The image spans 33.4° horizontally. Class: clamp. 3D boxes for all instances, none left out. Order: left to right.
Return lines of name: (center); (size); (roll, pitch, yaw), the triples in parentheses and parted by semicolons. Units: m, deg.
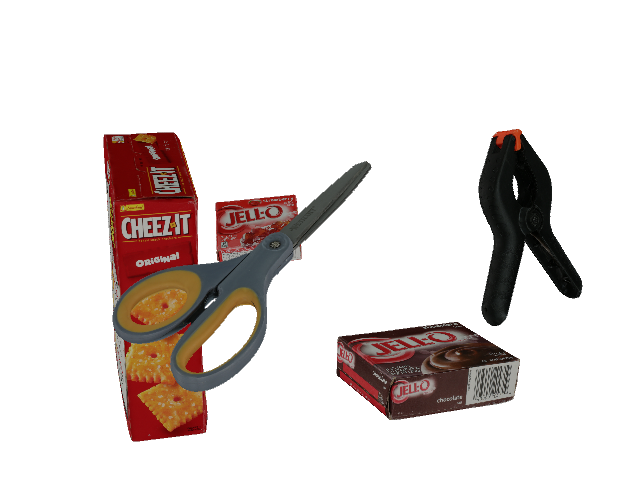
clamp: (0.172, -0.009, 0.948); (0.120, 0.171, 0.039); (-26, 11, -40)

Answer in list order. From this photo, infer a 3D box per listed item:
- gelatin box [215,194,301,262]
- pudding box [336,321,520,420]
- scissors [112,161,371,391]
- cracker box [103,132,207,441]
gelatin box: (-0.067, -0.011, 1.137); (0.089, 0.073, 0.030); (-5, -43, -2)
pudding box: (0.080, 0.097, 0.817); (0.113, 0.039, 0.090); (-3, 17, -25)
scissors: (-0.047, 0.007, 0.623); (0.096, 0.016, 0.201); (11, 44, 18)
cracker box: (-0.140, 0.034, 0.901); (0.072, 0.214, 0.164); (-4, 25, -13)
